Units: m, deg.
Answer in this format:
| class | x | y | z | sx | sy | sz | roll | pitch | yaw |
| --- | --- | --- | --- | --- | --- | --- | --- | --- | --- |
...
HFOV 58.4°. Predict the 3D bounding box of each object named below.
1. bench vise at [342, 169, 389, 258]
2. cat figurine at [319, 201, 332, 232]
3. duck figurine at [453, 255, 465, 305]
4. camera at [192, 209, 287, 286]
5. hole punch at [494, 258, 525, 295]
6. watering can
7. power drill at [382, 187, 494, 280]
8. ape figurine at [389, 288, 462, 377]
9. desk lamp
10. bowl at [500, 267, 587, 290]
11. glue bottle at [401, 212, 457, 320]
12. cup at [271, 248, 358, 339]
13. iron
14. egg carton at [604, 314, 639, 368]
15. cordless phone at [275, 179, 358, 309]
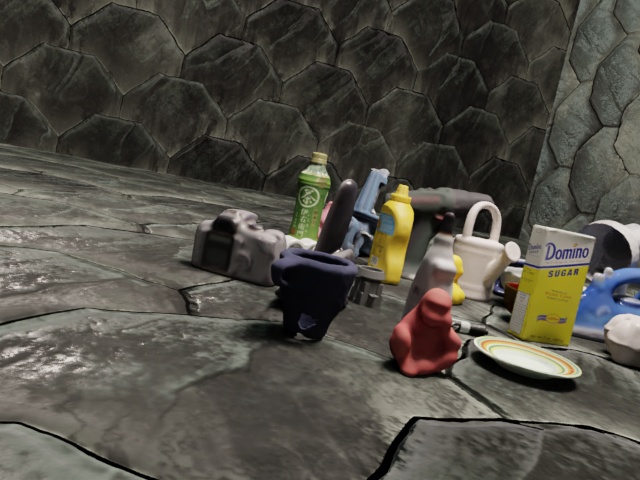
| class | x | y | z | sx | sy | sz | roll | pitch | yaw |
| --- | --- | --- | --- | --- | --- | --- | --- | --- | --- |
| bench vise | 0.111 | -0.064 | 1.352 | 0.121 | 0.220 | 0.208 | 14 | 8 | 17 |
| cat figurine | 0.001 | -0.039 | 1.378 | 0.128 | 0.118 | 0.067 | 10 | 8 | -14 |
| duck figurine | 0.236 | 0.069 | 1.060 | 0.077 | 0.086 | 0.105 | 15 | 8 | 24 |
| camera | -0.113 | 0.004 | 0.930 | 0.143 | 0.101 | 0.137 | 14 | 8 | 16 |
| hole punch | 0.440 | 0.083 | 1.271 | 0.108 | 0.091 | 0.101 | 14 | 8 | 14 |
| watering can | 0.325 | 0.021 | 1.153 | 0.172 | 0.194 | 0.101 | 18 | 9 | 37 |
| power drill | 0.238 | -0.015 | 1.225 | 0.229 | 0.208 | 0.075 | 12 | 7 | 0 |
| ape figurine | 0.118 | 0.098 | 0.626 | 0.077 | 0.092 | 0.076 | 13 | 7 | 5 |
| desk lamp | 0.594 | 0.067 | 1.165 | 0.204 | 0.213 | 0.117 | 5 | 10 | -43 |
| bowl | 0.432 | 0.108 | 1.133 | 0.167 | 0.075 | 0.167 | 12 | 7 | -1 |
| glue bottle | 0.140 | 0.051 | 0.701 | 0.037 | 0.173 | 0.078 | 10 | 8 | -15 |
| cup | -0.017 | 0.064 | 0.650 | 0.091 | 0.095 | 0.118 | 18 | 9 | 37 |
| iron | 0.546 | 0.111 | 1.032 | 0.259 | 0.141 | 0.118 | 9 | 8 | -23 |
| egg carton | 0.511 | 0.162 | 0.865 | 0.150 | 0.069 | 0.107 | 14 | 8 | 17 |
| cordless phone | 0.007 | 0.003 | 0.803 | 0.094 | 0.185 | 0.148 | 13 | 7 | 8 |
